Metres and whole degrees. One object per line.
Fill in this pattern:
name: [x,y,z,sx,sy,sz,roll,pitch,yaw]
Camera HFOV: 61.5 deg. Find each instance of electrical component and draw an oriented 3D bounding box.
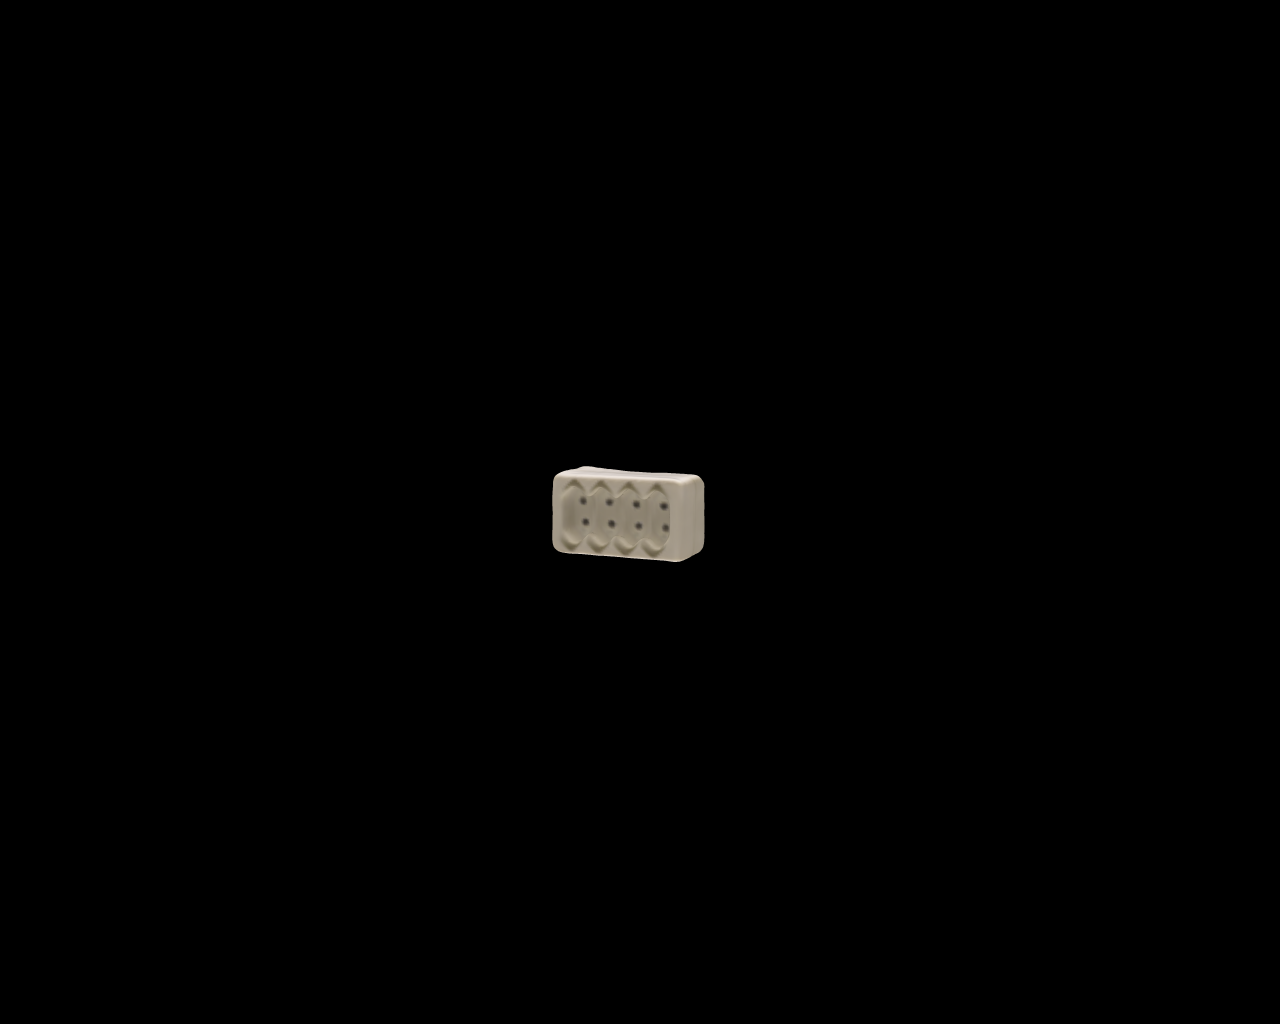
electrical component: [0.001,-0.003,0.650,0.083,0.047,0.076,5,12,24]
